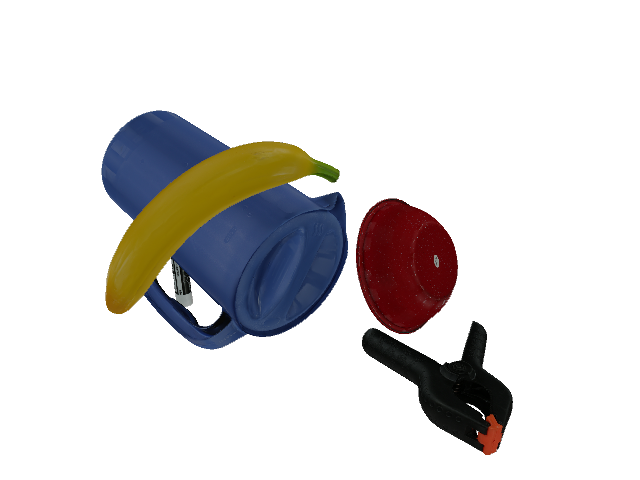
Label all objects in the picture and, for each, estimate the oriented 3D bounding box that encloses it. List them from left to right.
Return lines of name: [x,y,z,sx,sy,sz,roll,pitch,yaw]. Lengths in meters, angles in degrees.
marker: [-0.157,0.016,1.179,0.020,0.121,0.020,-4,23,1]
banana: [-0.084,-0.017,0.759,0.198,0.069,0.037,-30,25,7]
pitcher: [-0.106,-0.018,1.004,0.148,0.145,0.243,-17,41,-41]
bowl: [0.112,0.027,1.242,0.055,0.162,0.161,-10,-6,40]
clamp: [0.124,0.120,0.930,0.120,0.039,0.172,-13,35,-22]
